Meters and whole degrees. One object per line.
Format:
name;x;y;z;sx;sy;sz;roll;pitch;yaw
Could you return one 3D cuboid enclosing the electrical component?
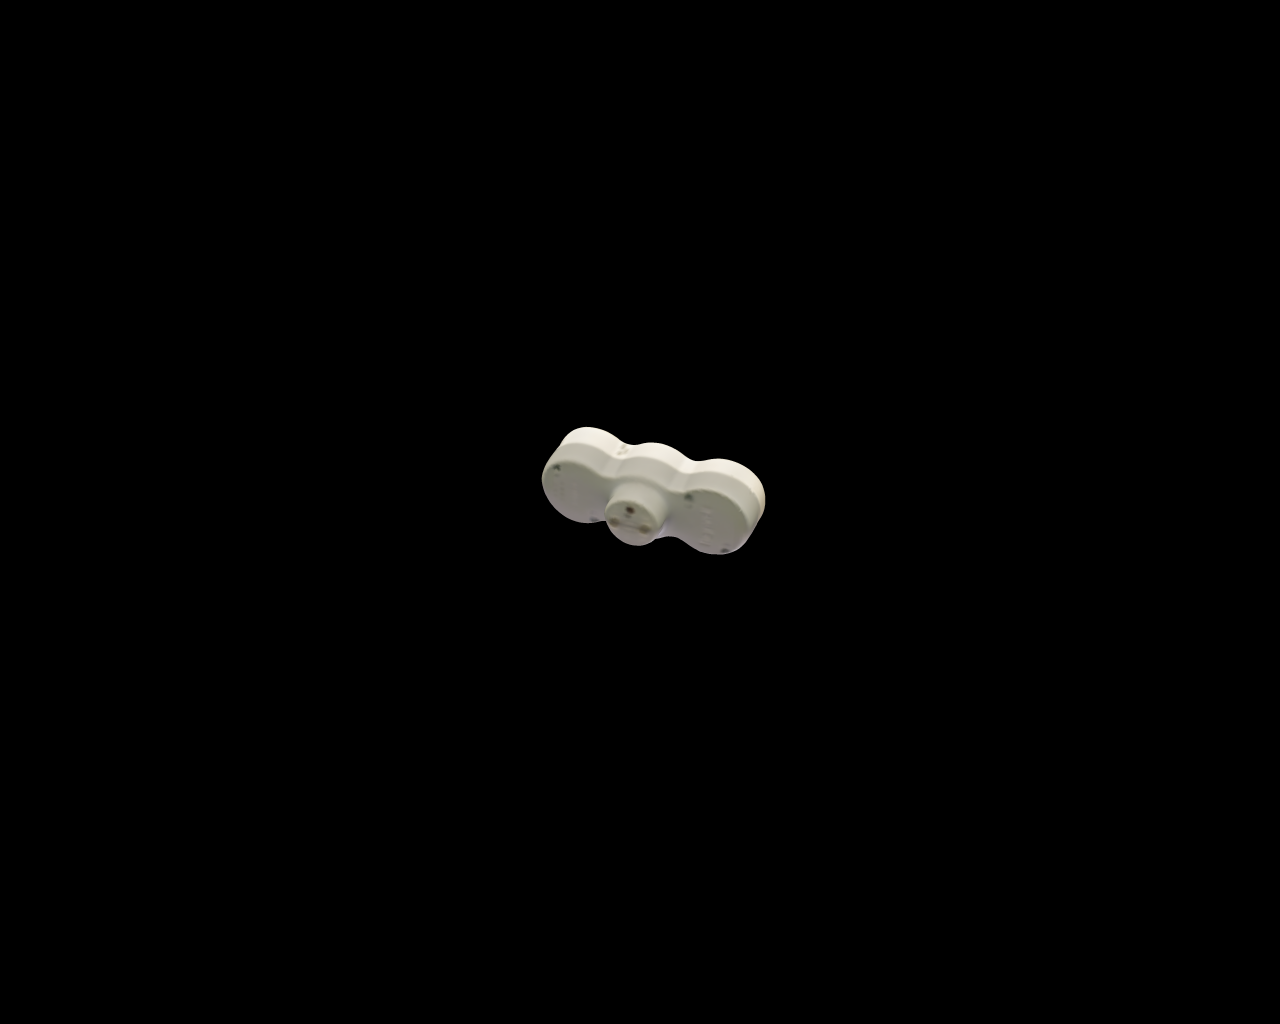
electrical component;0.001;-0.003;0.650;0.138;0.052;0.074;14;40;17
